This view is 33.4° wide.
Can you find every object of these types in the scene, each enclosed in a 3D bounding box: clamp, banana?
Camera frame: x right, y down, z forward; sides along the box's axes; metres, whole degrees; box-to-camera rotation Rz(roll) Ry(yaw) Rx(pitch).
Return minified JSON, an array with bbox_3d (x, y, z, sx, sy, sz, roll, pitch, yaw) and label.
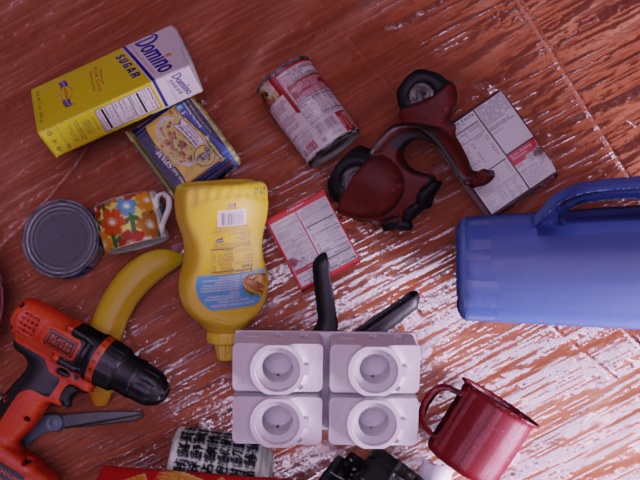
[{"bbox_3d":[0.015,0.100,1.127,0.120,0.039,0.171,32,91,-3],"label":"clamp"},{"bbox_3d":[-0.208,0.082,1.153,0.069,0.037,0.198,33,87,7],"label":"banana"}]

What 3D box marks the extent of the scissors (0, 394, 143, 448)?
[{"bbox_3d":[-0.297,0.216,1.156,0.202,0.016,0.096,10,87,5],"label":"scissors"}]

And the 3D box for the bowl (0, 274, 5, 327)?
[{"bbox_3d":[-0.412,0.069,1.158,0.162,0.055,0.162,0,84,4],"label":"bowl"}]

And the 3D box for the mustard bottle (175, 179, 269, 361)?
[{"bbox_3d":[-0.102,0.033,1.127,0.096,0.058,0.192,-6,100,-29],"label":"mustard bottle"}]

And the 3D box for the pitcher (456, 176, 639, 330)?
[{"bbox_3d":[0.261,0.019,1.081,0.243,0.145,0.149,-1,83,6],"label":"pitcher"}]

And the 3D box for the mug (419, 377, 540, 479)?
[{"bbox_3d":[0.154,0.193,1.091,0.117,0.093,0.081,32,92,-10],"label":"mug"}]

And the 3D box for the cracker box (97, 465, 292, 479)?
[{"bbox_3d":[-0.115,0.313,1.066,0.214,0.072,0.164,4,124,4],"label":"cracker box"}]

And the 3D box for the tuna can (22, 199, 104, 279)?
[{"bbox_3d":[-0.279,0.000,1.167,0.086,0.034,0.086,0,84,4],"label":"tuna can"}]

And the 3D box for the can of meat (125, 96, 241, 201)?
[{"bbox_3d":[-0.147,-0.099,1.158,0.084,0.057,0.102,-37,84,-3],"label":"can of meat"}]

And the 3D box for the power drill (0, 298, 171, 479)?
[{"bbox_3d":[-0.269,0.177,1.112,0.184,0.057,0.187,28,91,10],"label":"power drill"}]

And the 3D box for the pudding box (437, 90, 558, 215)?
[{"bbox_3d":[0.188,-0.090,1.145,0.090,0.039,0.113,-34,81,2],"label":"pudding box"}]

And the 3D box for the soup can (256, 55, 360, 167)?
[{"bbox_3d":[-0.012,-0.138,1.147,0.068,0.068,0.102,-35,84,-1],"label":"soup can"}]

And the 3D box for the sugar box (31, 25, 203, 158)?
[{"bbox_3d":[-0.221,-0.162,1.153,0.176,0.048,0.093,-27,43,2],"label":"sugar box"}]

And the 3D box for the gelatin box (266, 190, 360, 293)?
[{"bbox_3d":[-0.008,0.002,1.152,0.073,0.030,0.089,-28,84,-1],"label":"gelatin box"}]
